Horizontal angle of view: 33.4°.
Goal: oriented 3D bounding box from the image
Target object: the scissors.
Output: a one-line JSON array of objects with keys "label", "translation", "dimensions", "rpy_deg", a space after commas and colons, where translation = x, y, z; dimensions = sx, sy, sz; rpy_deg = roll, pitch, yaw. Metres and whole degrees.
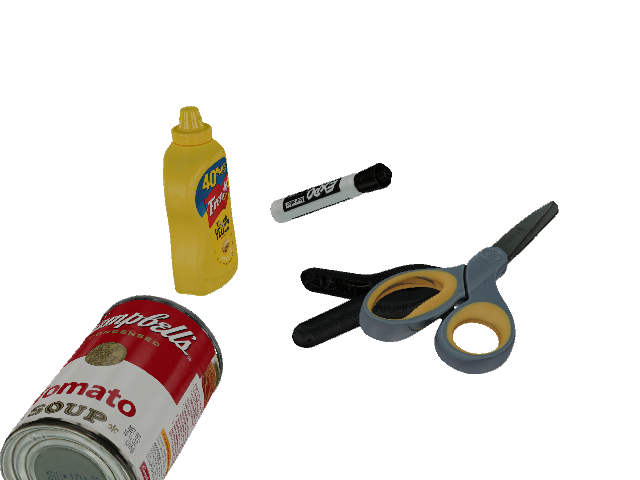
[{"label": "scissors", "translation": [0.112, 0.026, 0.646], "dimensions": [0.201, 0.016, 0.096], "rpy_deg": [-21, 43, -34]}]

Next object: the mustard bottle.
[{"label": "mustard bottle", "translation": [-0.127, -0.046, 1.112], "dimensions": [0.058, 0.192, 0.096], "rpy_deg": [6, 26, 21]}]

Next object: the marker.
[{"label": "marker", "translation": [0.008, -0.036, 0.812], "dimensions": [0.020, 0.020, 0.121], "rpy_deg": [0, -12, -44]}]

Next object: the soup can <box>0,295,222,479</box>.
[{"label": "soup can", "translation": [-0.095, 0.080, 0.495], "dimensions": [0.069, 0.068, 0.102], "rpy_deg": [0, 28, 18]}]

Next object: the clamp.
[{"label": "clamp", "translation": [0.052, 0.059, 1.010], "dimensions": [0.172, 0.039, 0.120], "rpy_deg": [-6, 34, 17]}]
